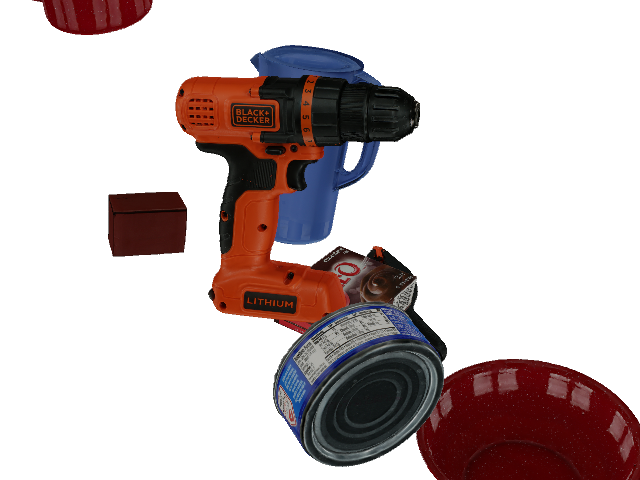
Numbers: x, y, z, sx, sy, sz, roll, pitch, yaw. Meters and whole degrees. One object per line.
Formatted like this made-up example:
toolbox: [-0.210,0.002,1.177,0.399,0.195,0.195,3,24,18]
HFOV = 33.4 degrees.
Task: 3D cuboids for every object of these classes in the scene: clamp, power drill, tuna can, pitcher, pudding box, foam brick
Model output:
clamp: [0.082,0.076,1.193,0.120,0.171,0.039,7,-43,1]
power drill: [-0.017,-0.033,0.814,0.184,0.188,0.057,5,18,15]
tuna can: [0.021,0.076,0.552,0.085,0.086,0.034,0,33,-33]
pitcher: [-0.015,-0.120,1.369,0.144,0.243,0.149,-2,24,-22]
pudding box: [0.024,0.055,0.994,0.090,0.039,0.113,22,33,26]
foam brick: [-0.185,-0.018,1.134,0.078,0.051,0.053,-3,24,-16]

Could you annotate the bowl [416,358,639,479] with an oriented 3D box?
bowl: [0.149,0.158,0.772,0.162,0.055,0.162,-1,35,0]

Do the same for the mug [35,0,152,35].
mug: [-0.182,-0.204,0.788,0.117,0.081,0.093,-3,37,2]
